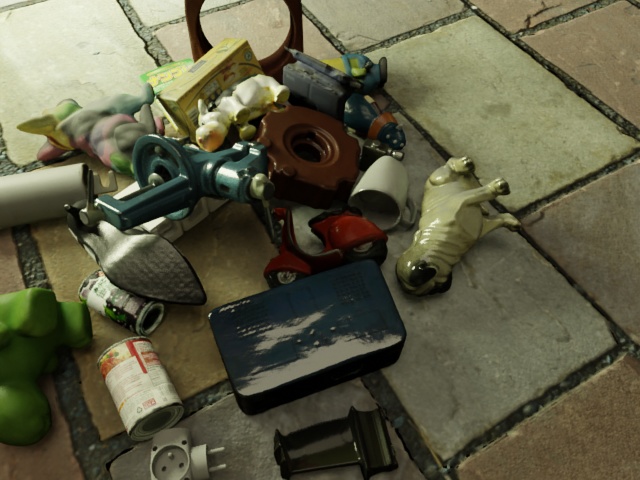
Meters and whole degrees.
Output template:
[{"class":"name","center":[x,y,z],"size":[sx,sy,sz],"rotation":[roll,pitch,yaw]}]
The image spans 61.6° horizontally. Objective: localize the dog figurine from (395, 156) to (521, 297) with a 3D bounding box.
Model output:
[{"class":"dog figurine","center":[0.163,-0.020,0.777],"size":[0.190,0.121,0.172],"rotation":[-36,27,-5]}]

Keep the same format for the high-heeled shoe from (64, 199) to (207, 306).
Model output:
[{"class":"high-heeled shoe","center":[-0.253,0.022,0.744],"size":[0.249,0.145,0.086],"rotation":[37,80,4]}]

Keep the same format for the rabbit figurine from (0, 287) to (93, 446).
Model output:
[{"class":"rabbit figurine","center":[-0.367,0.154,0.630],"size":[0.159,0.121,0.170],"rotation":[-6,69,-1]}]

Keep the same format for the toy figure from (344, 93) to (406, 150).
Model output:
[{"class":"toy figure","center":[0.093,-0.200,0.918],"size":[0.058,0.064,0.155],"rotation":[-30,58,-31]}]

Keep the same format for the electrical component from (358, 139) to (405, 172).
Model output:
[{"class":"electrical component","center":[0.089,-0.134,0.870],"size":[0.094,0.063,0.021],"rotation":[20,57,15]}]

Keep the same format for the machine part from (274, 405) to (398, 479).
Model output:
[{"class":"machine part","center":[0.016,0.238,0.616],"size":[0.139,0.039,0.084],"rotation":[-5,59,-6]}]

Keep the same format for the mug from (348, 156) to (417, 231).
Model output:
[{"class":"mug","center":[0.106,-0.073,0.821],"size":[0.109,0.080,0.107],"rotation":[29,49,-9]}]

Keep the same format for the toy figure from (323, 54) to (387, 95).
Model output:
[{"class":"toy figure","center":[0.033,-0.289,0.973],"size":[0.180,0.082,0.089],"rotation":[-7,55,-8]}]

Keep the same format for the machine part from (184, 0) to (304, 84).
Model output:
[{"class":"machine part","center":[-0.132,-0.384,0.962],"size":[0.201,0.201,0.087],"rotation":[-5,42,-4]}]

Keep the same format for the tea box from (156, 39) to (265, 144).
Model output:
[{"class":"tea box","center":[-0.176,-0.252,0.908],"size":[0.068,0.098,0.169],"rotation":[21,59,41]}]

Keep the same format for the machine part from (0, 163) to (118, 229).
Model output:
[{"class":"machine part","center":[-0.430,-0.063,0.807],"size":[0.243,0.079,0.079],"rotation":[-11,55,-10]}]

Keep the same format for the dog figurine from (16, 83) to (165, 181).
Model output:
[{"class":"dog figurine","center":[-0.361,-0.160,0.863],"size":[0.219,0.108,0.192],"rotation":[-13,58,-4]}]

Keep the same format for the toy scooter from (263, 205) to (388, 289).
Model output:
[{"class":"toy scooter","center":[-0.002,-0.002,0.765],"size":[0.184,0.075,0.135],"rotation":[-19,62,-10]}]

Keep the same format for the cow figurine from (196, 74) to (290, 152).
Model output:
[{"class":"cow figurine","center":[-0.137,-0.208,0.851],"size":[0.167,0.068,0.098],"rotation":[-33,62,-25]}]

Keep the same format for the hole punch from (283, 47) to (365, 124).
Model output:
[{"class":"hole punch","center":[-0.001,-0.243,0.871],"size":[0.142,0.116,0.092],"rotation":[33,103,11]}]

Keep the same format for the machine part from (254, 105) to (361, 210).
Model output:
[{"class":"machine part","center":[-0.020,-0.130,0.820],"size":[0.179,0.056,0.179],"rotation":[11,52,-15]}]

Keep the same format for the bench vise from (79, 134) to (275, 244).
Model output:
[{"class":"bench vise","center":[-0.183,-0.065,0.693],"size":[0.224,0.128,0.240],"rotation":[29,40,24]}]

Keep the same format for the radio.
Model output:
[{"class":"radio","center":[-0.013,0.120,0.681],"size":[0.230,0.073,0.131],"rotation":[-18,57,-11]}]

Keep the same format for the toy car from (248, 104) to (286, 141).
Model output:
[{"class":"toy car","center":[-0.093,-0.156,0.890],"size":[0.089,0.053,0.202],"rotation":[12,52,3]}]
